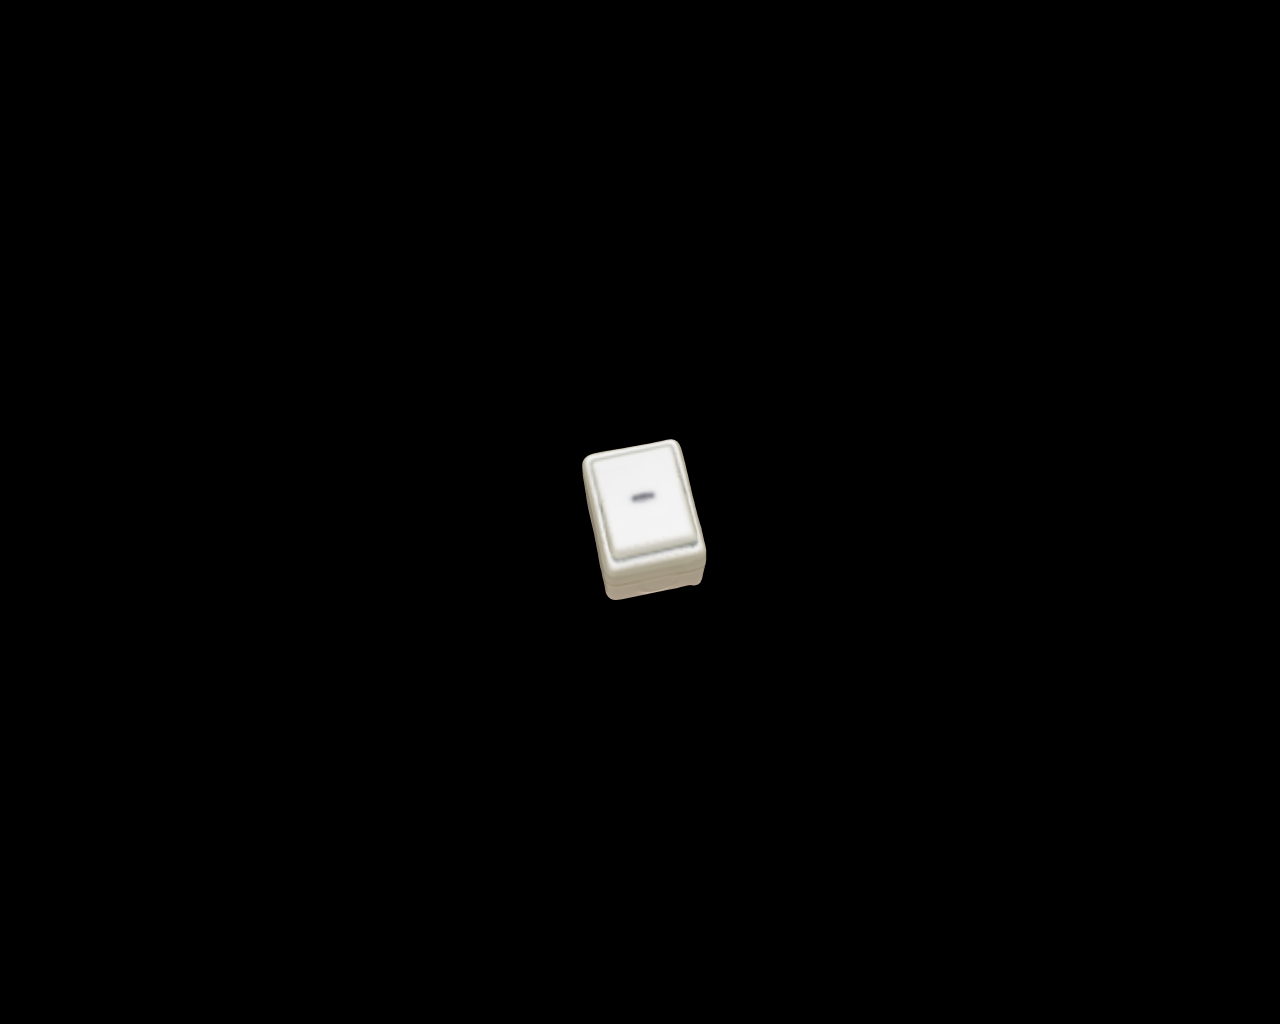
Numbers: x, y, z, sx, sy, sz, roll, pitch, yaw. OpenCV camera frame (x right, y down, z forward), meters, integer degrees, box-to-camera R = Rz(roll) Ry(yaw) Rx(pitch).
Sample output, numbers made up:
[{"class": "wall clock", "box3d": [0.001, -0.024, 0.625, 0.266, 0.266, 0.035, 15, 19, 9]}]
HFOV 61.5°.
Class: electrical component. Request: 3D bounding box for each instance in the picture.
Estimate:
[{"class": "electrical component", "box3d": [0.001, -0.003, 0.650, 0.062, 0.096, 0.061, -11, -24, -5]}]
